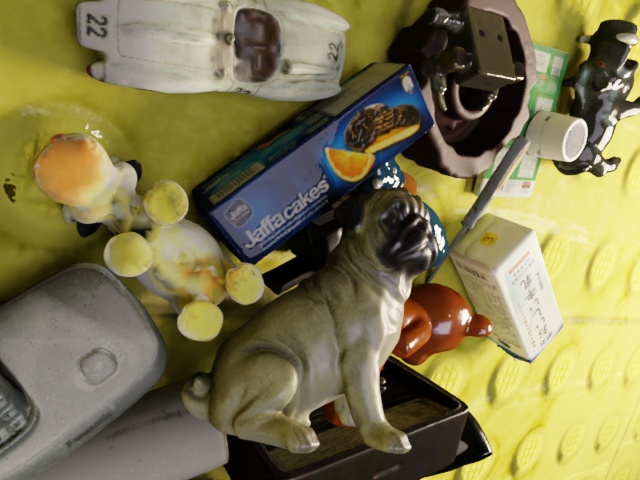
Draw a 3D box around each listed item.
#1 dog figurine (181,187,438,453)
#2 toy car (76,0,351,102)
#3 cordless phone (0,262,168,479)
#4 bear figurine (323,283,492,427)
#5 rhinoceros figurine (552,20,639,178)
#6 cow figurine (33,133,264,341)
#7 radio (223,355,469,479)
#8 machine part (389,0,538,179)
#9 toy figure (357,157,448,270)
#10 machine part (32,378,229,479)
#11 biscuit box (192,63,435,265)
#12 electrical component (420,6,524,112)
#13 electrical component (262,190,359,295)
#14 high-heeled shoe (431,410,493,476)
[{"bbox_3d":[-0.005,0.047,0.404,0.172,0.121,0.190,9,83,-24],"label":"dog figurine"},{"bbox_3d":[-0.066,-0.140,0.384,0.202,0.056,0.073,-6,112,-35],"label":"toy car"},{"bbox_3d":[-0.191,0.053,0.322,0.146,0.089,0.184,-36,141,-20],"label":"cordless phone"},{"bbox_3d":[0.073,0.101,0.551,0.195,0.120,0.131,12,104,-45],"label":"bear figurine"},{"bbox_3d":[0.343,-0.172,0.671,0.112,0.073,0.190,7,106,-27],"label":"rhinoceros figurine"},{"bbox_3d":[-0.123,-0.007,0.383,0.068,0.098,0.167,-47,111,-13],"label":"cow figurine"},{"bbox_3d":[0.022,0.189,0.535,0.229,0.131,0.073,-4,111,-35],"label":"radio"},{"bbox_3d":[0.141,-0.154,0.534,0.179,0.056,0.179,-14,115,-32],"label":"machine part"},{"bbox_3d":[0.078,-0.031,0.535,0.058,0.064,0.154,-27,126,20],"label":"toy figure"},{"bbox_3d":[-0.162,0.166,0.413,0.243,0.079,0.079,-14,116,-25],"label":"machine part"},{"bbox_3d":[-0.004,-0.066,0.442,0.203,0.059,0.062,-38,120,-11],"label":"biscuit box"},{"bbox_3d":[0.131,-0.154,0.465,0.102,0.045,0.078,-11,83,-36],"label":"electrical component"},{"bbox_3d":[-0.001,-0.001,0.480,0.119,0.075,0.047,-25,121,-23],"label":"electrical component"},{"bbox_3d":[0.117,0.300,0.642,0.086,0.145,0.248,5,103,-37],"label":"high-heeled shoe"}]
